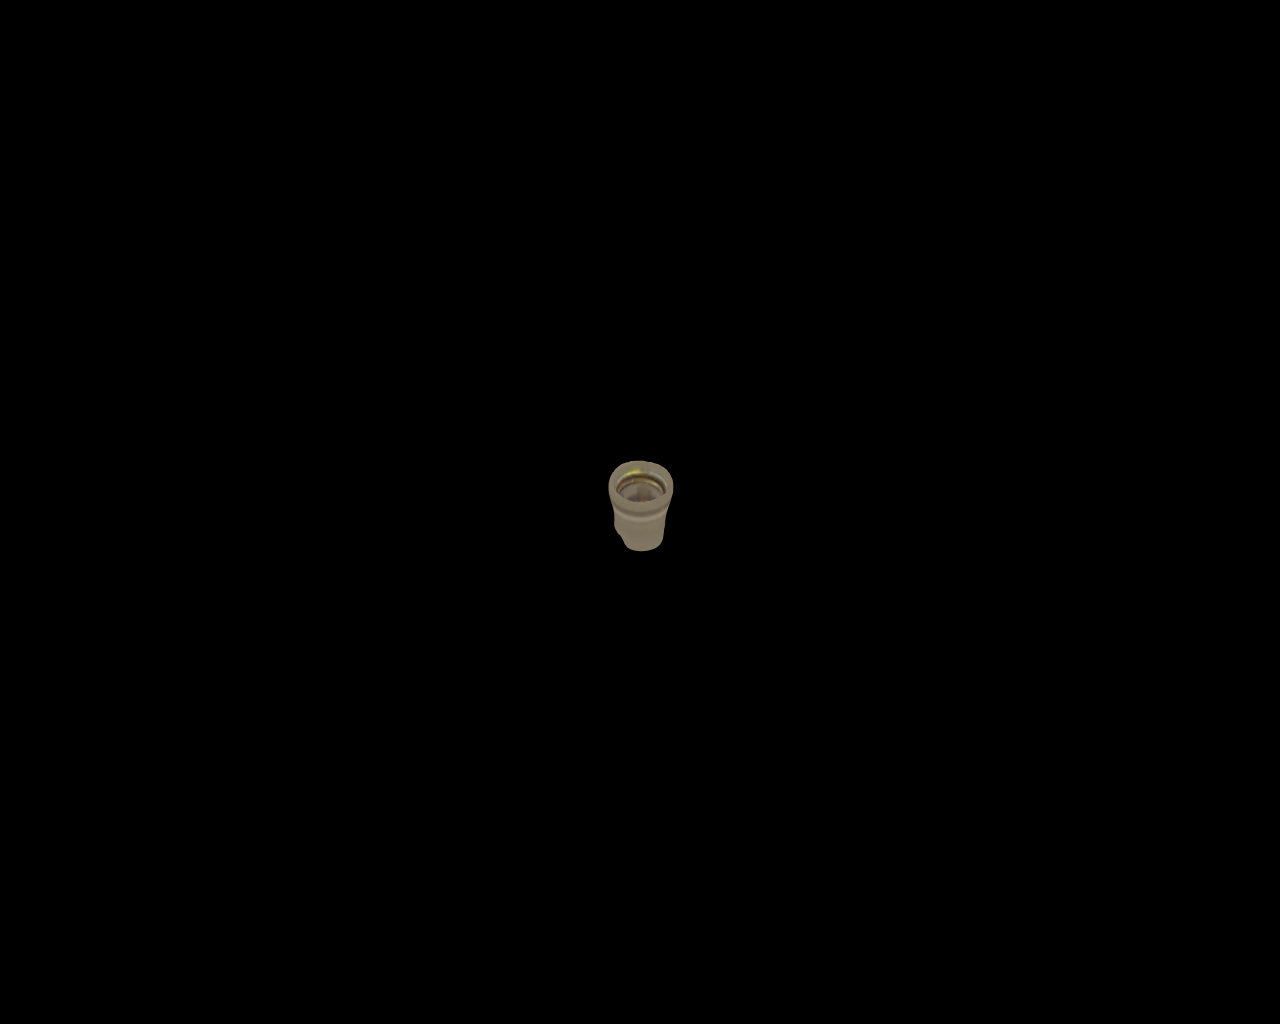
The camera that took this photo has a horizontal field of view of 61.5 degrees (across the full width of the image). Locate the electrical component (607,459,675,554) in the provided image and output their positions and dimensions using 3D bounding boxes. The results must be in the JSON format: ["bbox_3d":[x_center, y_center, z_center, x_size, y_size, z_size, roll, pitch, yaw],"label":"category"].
[{"bbox_3d":[0.001,-0.003,0.650,0.040,0.046,0.040,0,44,0],"label":"electrical component"}]
